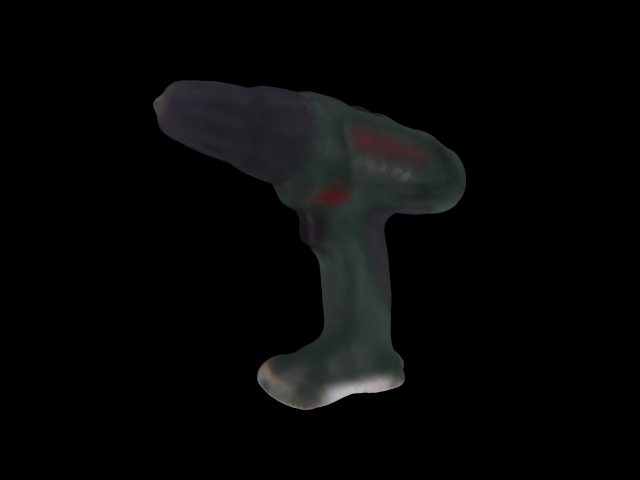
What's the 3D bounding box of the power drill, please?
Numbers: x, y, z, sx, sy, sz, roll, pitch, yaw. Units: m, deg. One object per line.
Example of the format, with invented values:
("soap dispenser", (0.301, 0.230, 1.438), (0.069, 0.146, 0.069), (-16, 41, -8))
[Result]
("power drill", (0.004, 0.001, 0.400), (0.230, 0.208, 0.075), (-5, 10, -32))
